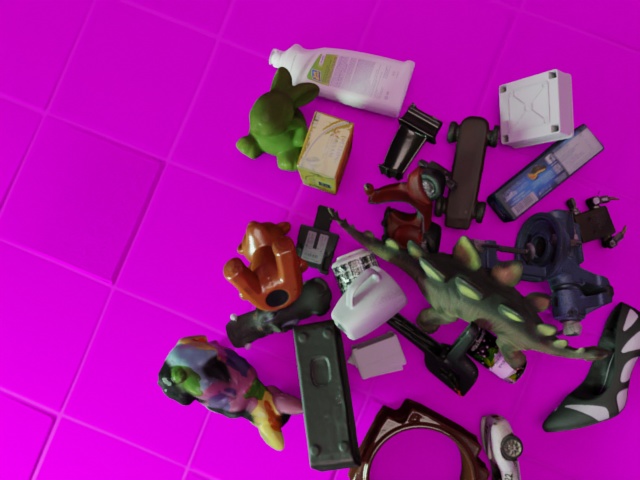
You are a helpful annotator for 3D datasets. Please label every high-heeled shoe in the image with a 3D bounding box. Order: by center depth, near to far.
[{"bbox_3d":[0.464,0.216,0.914,0.249,0.086,0.145,-26,82,-3],"label":"high-heeled shoe"}]

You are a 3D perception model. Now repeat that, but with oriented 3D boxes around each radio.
[{"bbox_3d":[0.012,0.248,0.868,0.073,0.131,0.229,-11,66,3],"label":"radio"}]

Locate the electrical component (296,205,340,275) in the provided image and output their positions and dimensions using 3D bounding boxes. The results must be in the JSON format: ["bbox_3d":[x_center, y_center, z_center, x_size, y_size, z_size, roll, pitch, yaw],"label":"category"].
[{"bbox_3d":[-0.002,-0.003,0.954,0.075,0.048,0.119,20,90,2],"label":"electrical component"}]

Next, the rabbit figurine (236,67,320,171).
[{"bbox_3d":[-0.063,-0.202,0.905,0.121,0.170,0.159,30,89,2],"label":"rabbit figurine"}]

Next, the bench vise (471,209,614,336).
[{"bbox_3d":[0.358,0.047,0.894,0.241,0.129,0.223,9,79,-15],"label":"bench vise"}]

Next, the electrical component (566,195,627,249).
[{"bbox_3d":[0.486,-0.032,0.941,0.078,0.045,0.102,-13,87,0],"label":"electrical component"}]

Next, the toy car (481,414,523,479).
[{"bbox_3d":[0.313,0.399,0.909,0.056,0.073,0.201,-7,87,-2],"label":"toy car"}]

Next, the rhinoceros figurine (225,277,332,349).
[{"bbox_3d":[-0.067,0.128,0.919,0.190,0.112,0.073,-23,89,-7],"label":"rhinoceros figurine"}]

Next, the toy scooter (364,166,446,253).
[{"bbox_3d":[0.141,-0.045,0.918,0.135,0.075,0.183,8,126,18],"label":"toy scooter"}]

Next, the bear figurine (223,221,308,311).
[{"bbox_3d":[-0.091,0.017,0.880,0.120,0.131,0.196,-22,42,2],"label":"bear figurine"}]

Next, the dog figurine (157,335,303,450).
[{"bbox_3d":[-0.137,0.253,0.886,0.219,0.191,0.108,27,82,18],"label":"dog figurine"}]

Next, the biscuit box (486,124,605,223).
[{"bbox_3d":[0.390,-0.114,0.940,0.203,0.063,0.059,-38,87,0],"label":"biscuit box"}]

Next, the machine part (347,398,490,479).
[{"bbox_3d":[0.164,0.392,0.909,0.201,0.087,0.201,29,88,2],"label":"machine part"}]

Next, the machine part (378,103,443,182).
[{"bbox_3d":[0.158,-0.171,0.963,0.084,0.039,0.139,34,87,-2],"label":"machine part"}]

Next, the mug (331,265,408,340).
[{"bbox_3d":[0.070,0.098,0.832,0.107,0.109,0.081,-43,56,-11],"label":"mug"}]

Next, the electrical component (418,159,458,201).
[{"bbox_3d":[0.196,-0.101,0.937,0.094,0.021,0.063,45,113,40],"label":"electrical component"}]

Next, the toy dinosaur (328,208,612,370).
[{"bbox_3d":[0.221,0.076,0.847,0.472,0.198,0.105,22,61,16],"label":"toy dinosaur"}]

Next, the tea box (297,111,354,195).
[{"bbox_3d":[0.012,-0.140,0.900,0.068,0.169,0.098,19,89,4],"label":"tea box"}]

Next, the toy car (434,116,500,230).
[{"bbox_3d":[0.259,-0.118,0.948,0.089,0.053,0.202,9,88,18],"label":"toy car"}]
